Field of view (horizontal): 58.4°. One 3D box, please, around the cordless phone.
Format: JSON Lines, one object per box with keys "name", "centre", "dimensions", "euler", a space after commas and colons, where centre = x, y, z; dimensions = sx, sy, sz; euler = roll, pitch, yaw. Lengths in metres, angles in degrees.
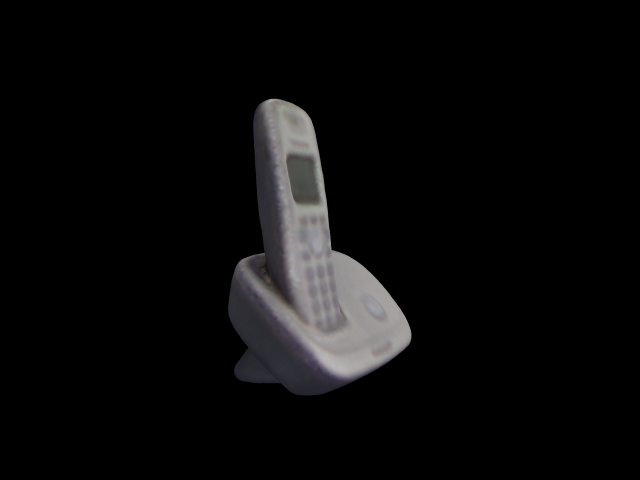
{"name": "cordless phone", "centre": [0.004, 0.001, 0.400], "dimensions": [0.093, 0.185, 0.148], "euler": [2, 4, 27]}
